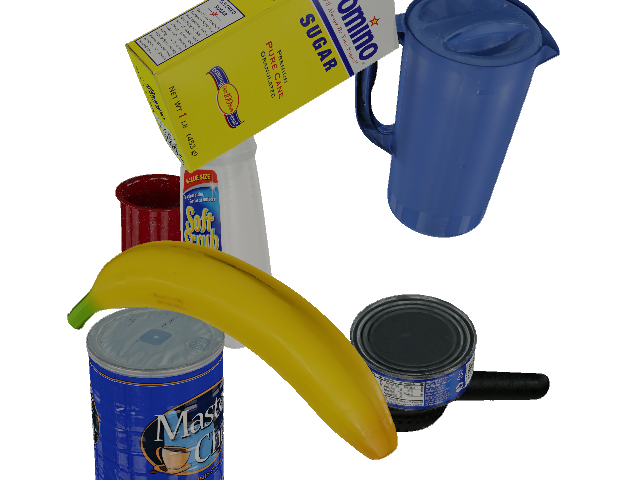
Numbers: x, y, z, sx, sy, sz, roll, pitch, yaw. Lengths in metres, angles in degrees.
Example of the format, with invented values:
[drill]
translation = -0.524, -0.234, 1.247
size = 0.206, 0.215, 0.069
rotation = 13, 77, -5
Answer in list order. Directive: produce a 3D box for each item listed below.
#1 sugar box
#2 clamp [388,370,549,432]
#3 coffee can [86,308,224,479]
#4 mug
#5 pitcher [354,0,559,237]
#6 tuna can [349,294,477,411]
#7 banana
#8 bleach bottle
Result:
[sugar box]
translation = -0.032, -0.127, 0.700
size = 0.176, 0.048, 0.093
rotation = -31, -37, -12
[clamp]
translation = 0.103, 0.134, 0.999
size = 0.165, 0.036, 0.209
rotation = 27, 36, 32
[coffee can]
translation = -0.125, 0.134, 0.824
size = 0.103, 0.140, 0.103
rotation = 2, 24, -1
[mug]
translation = -0.183, -0.023, 1.175
size = 0.093, 0.081, 0.117
rotation = -12, 32, -29
[pitcher]
translation = 0.124, -0.122, 1.073
size = 0.144, 0.243, 0.149
rotation = -32, 56, -32
[tuna can]
translation = 0.063, 0.076, 0.730
size = 0.086, 0.034, 0.086
rotation = -1, 35, 1
[banana]
translation = -0.042, 0.045, 0.552
size = 0.198, 0.070, 0.037
rotation = 21, 25, 22
[bleach bottle]
translation = -0.094, -0.030, 0.988
size = 0.067, 0.251, 0.103
rotation = -22, 30, -34
